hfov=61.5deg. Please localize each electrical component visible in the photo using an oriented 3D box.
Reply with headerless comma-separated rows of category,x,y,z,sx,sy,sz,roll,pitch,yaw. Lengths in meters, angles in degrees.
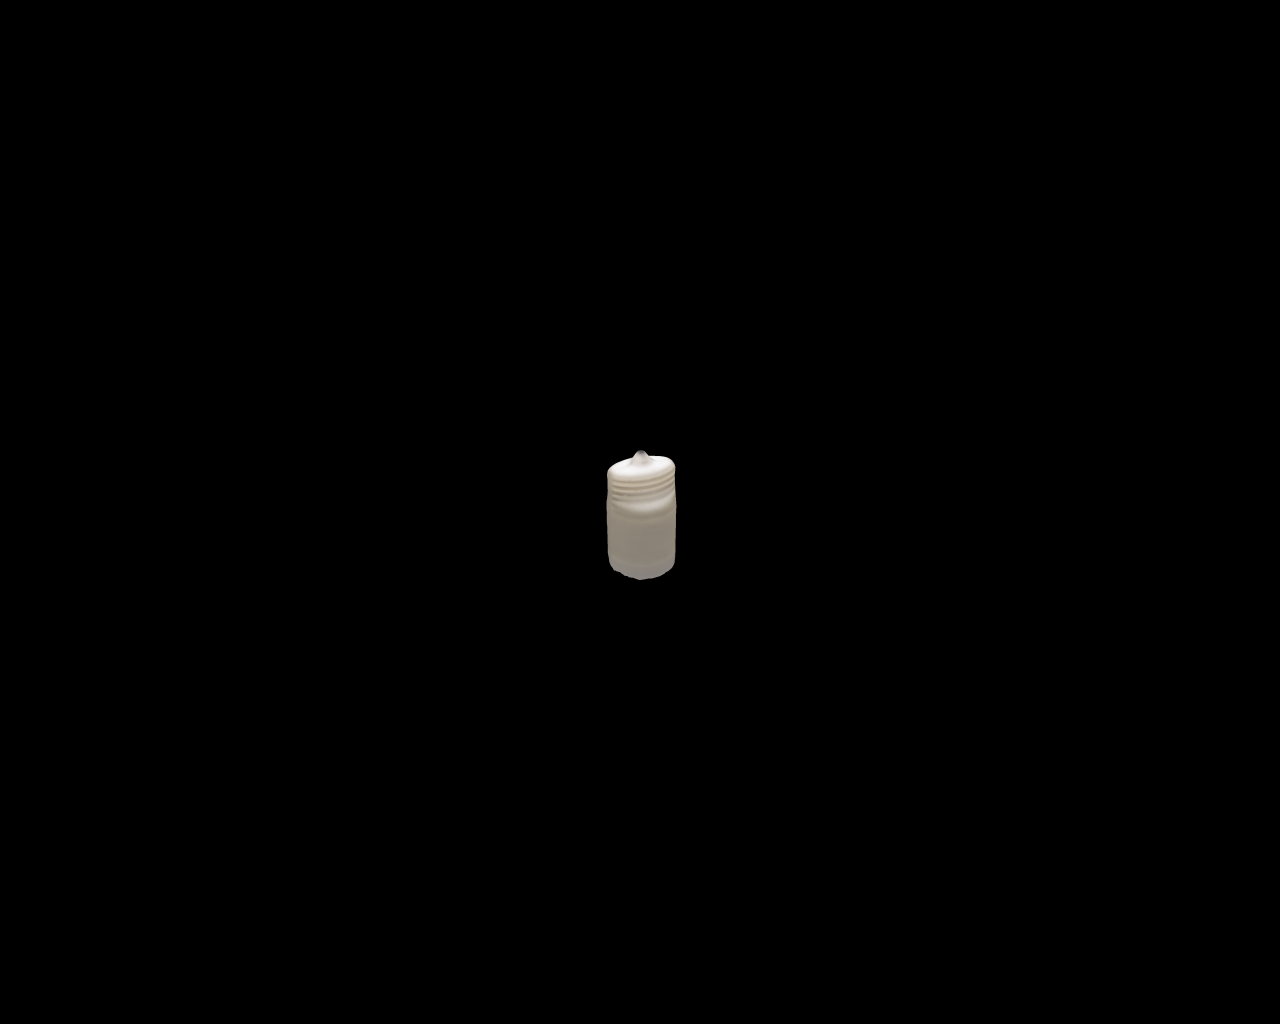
electrical component,0.001,-0.003,0.650,0.043,0.080,0.043,0,31,0
